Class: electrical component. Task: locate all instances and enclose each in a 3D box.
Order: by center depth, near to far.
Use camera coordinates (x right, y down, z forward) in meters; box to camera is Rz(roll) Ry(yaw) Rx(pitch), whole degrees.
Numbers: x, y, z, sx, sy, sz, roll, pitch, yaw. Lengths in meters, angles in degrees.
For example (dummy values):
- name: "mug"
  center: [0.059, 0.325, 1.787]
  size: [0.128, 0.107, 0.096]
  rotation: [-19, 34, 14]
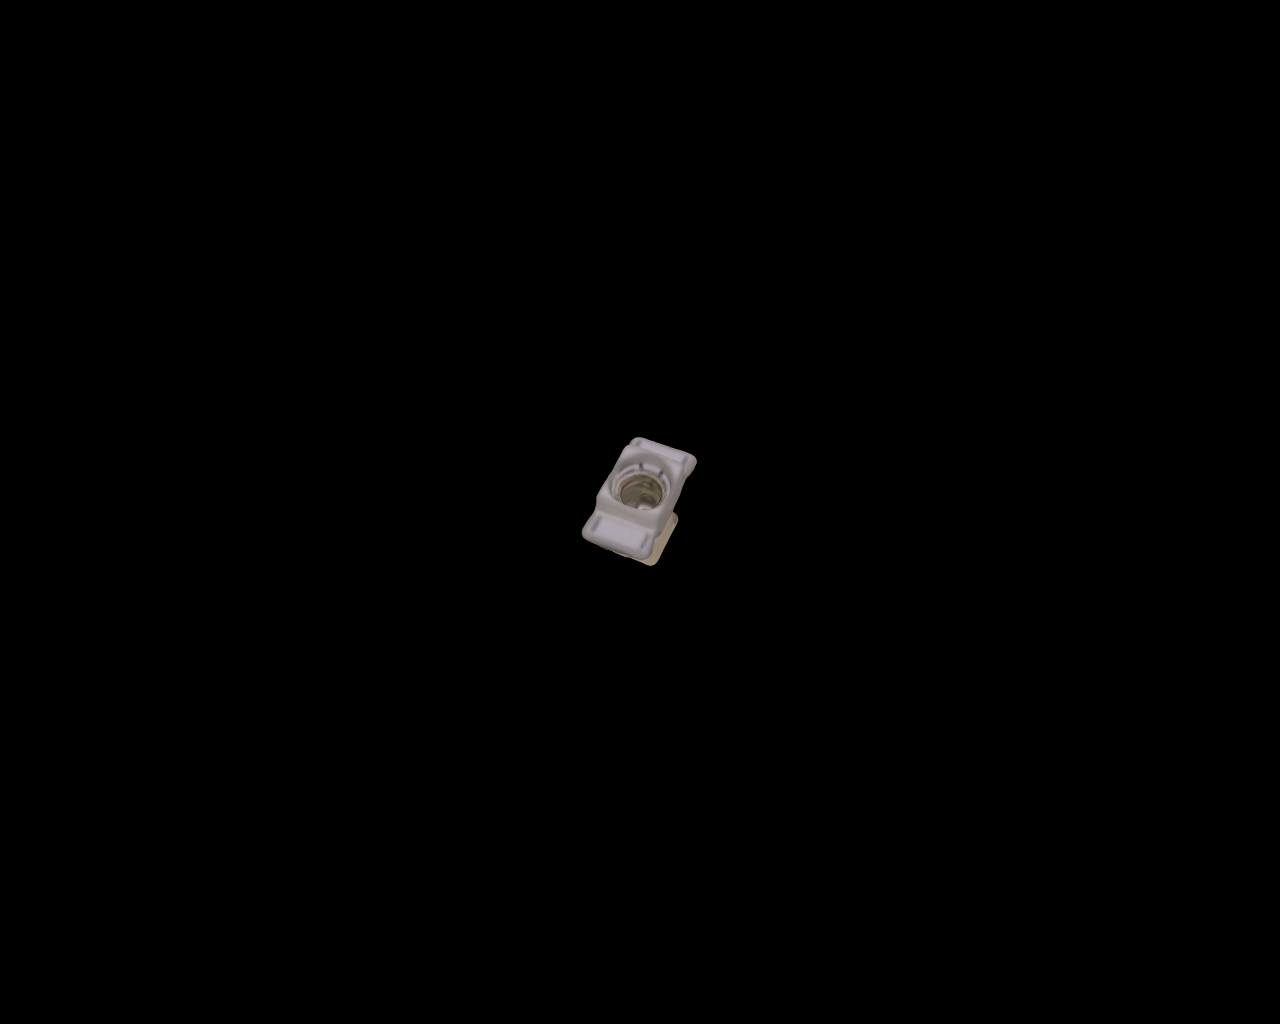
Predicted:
- name: "electrical component"
  center: [0.001, -0.003, 0.650]
  size: [0.042, 0.081, 0.063]
  rotation: [21, -32, 14]
